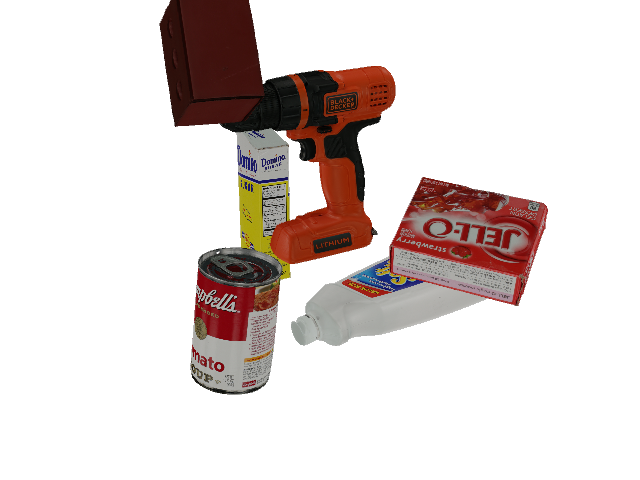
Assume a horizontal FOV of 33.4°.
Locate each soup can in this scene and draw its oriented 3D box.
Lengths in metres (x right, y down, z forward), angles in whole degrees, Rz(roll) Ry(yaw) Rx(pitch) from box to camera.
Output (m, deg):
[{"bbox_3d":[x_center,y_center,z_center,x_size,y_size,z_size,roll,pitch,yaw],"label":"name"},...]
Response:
[{"bbox_3d":[-0.070,0.065,0.870,0.068,0.102,0.068,6,23,-3],"label":"soup can"}]

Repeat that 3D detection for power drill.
[{"bbox_3d":[-0.013,-0.074,1.047,0.184,0.188,0.057,-12,30,-22],"label":"power drill"}]

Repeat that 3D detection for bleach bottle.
[{"bbox_3d":[0.085,0.063,1.209,0.250,0.068,0.103,-22,38,-24],"label":"bleach bottle"}]

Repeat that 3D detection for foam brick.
[{"bbox_3d":[-0.074,-0.122,0.716,0.051,0.078,0.053,-6,-11,-20],"label":"foam brick"}]

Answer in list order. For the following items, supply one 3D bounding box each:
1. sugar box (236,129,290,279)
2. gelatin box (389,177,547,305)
[{"bbox_3d":[-0.070,-0.047,1.304,0.048,0.176,0.093,-11,26,-17],"label":"sugar box"},{"bbox_3d":[0.098,-0.002,0.703,0.089,0.030,0.073,14,46,16],"label":"gelatin box"}]
